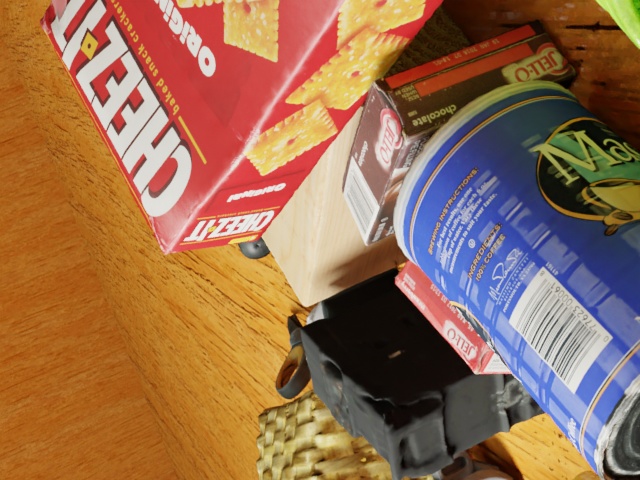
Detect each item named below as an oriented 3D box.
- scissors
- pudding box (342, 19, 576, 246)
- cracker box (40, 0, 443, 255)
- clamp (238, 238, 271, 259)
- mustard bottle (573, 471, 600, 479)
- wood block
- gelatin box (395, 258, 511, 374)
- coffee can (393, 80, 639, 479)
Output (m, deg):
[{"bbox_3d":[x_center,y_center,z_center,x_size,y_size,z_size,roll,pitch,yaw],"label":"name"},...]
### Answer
[{"bbox_3d":[-0.006,0.080,0.973,0.016,0.096,0.201,41,-163,-11],"label":"scissors"},{"bbox_3d":[0.062,-0.049,0.516,0.039,0.090,0.113,63,163,17],"label":"pudding box"},{"bbox_3d":[-0.043,-0.120,0.504,0.214,0.071,0.164,-49,62,40],"label":"cracker box"},{"bbox_3d":[-0.095,-0.094,0.819,0.165,0.036,0.210,-150,39,-73],"label":"clamp"},{"bbox_3d":[0.171,0.154,0.446,0.192,0.096,0.058,39,149,55],"label":"mustard bottle"},{"bbox_3d":[0.016,-0.058,0.637,0.090,0.090,0.206,58,161,24],"label":"wood block"},{"bbox_3d":[0.092,0.035,0.537,0.073,0.089,0.030,50,124,42],"label":"gelatin box"},{"bbox_3d":[0.110,0.014,0.435,0.140,0.102,0.103,52,157,39],"label":"coffee can"}]
